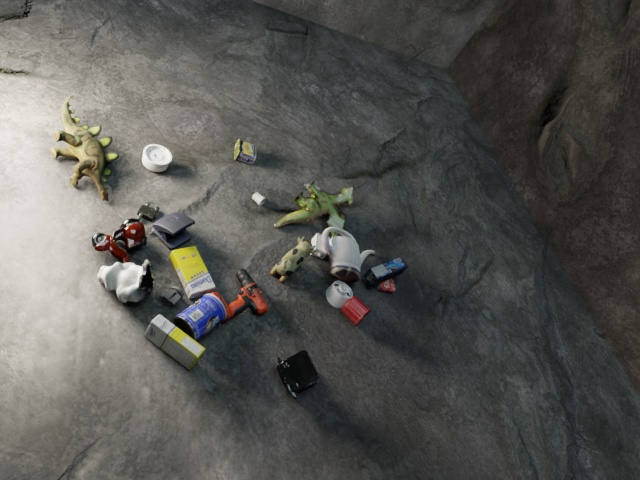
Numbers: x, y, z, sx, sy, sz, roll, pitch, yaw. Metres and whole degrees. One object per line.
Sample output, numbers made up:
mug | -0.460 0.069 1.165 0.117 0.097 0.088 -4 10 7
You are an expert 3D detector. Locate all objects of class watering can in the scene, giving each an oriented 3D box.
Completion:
watering can | 0.129 0.074 2.118 0.344 0.103 0.229 27 50 -41

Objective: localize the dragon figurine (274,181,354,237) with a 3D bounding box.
dragon figurine | 0.007 -0.111 2.213 0.243 0.120 0.418 40 58 3

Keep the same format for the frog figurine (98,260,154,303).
frog figurine | -0.608 0.132 1.606 0.159 0.120 0.140 -8 59 5
